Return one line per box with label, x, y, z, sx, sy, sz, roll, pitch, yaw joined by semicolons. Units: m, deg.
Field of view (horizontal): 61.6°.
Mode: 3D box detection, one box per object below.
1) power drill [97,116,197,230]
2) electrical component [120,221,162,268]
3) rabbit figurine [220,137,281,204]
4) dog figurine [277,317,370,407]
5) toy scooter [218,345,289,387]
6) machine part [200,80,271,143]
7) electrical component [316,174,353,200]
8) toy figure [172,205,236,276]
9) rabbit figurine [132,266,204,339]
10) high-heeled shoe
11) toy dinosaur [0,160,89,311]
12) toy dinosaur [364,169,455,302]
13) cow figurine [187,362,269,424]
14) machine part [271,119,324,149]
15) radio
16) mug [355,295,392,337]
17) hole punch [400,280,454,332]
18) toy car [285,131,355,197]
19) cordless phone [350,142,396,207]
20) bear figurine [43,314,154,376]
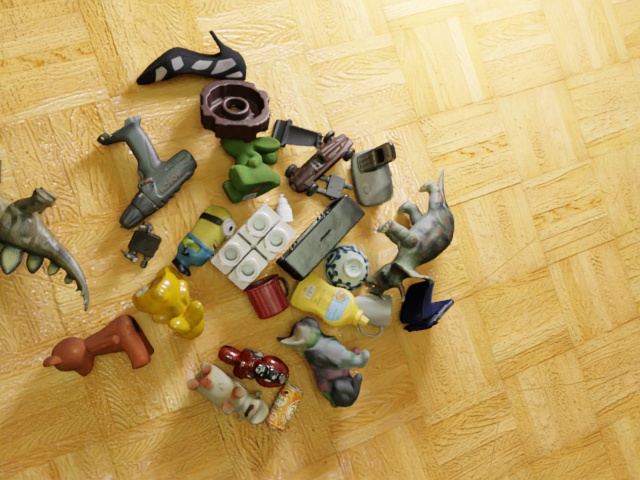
power drill;-0.420;-0.166;1.241;0.232;0.086;0.207;-38;92;-12
electrical component;-0.410;0.010;1.236;0.078;0.045;0.102;33;91;-26
rabbit figurine;-0.171;-0.197;1.291;0.159;0.121;0.170;-20;77;-18
dog figurine;-0.005;0.294;1.308;0.219;0.108;0.191;18;85;-8
toy scooter;-0.148;0.297;1.253;0.184;0.135;0.075;24;79;-13
machine part;-0.203;-0.309;1.281;0.179;0.056;0.179;6;53;-9
electrical component;0.038;-0.134;1.385;0.094;0.021;0.063;16;83;-13
toy figure;-0.276;-0.002;1.267;0.089;0.082;0.180;45;80;-10
rabbit figurine;-0.320;0.157;1.224;0.122;0.162;0.173;-44;116;-25
high-heeled shoe;-0.305;-0.399;1.305;0.249;0.086;0.145;-29;126;3
toy dinosaur;-0.662;-0.035;1.162;0.471;0.105;0.198;36;86;0
toy dinosaur;0.268;-0.016;1.366;0.405;0.131;0.192;-42;91;-24
cow figurine;-0.207;0.364;1.253;0.195;0.127;0.085;32;78;4
machine part;-0.057;-0.259;1.340;0.139;0.039;0.084;17;76;16
radio;-0.003;-0.004;1.310;0.073;0.131;0.229;46;78;-7
mug;0.122;0.187;1.363;0.107;0.081;0.109;8;91;-1
hole punch;0.260;0.168;1.372;0.116;0.142;0.092;-44;99;-27
toy car;0.003;-0.197;1.355;0.202;0.053;0.089;-43;75;-12
cordless phone;0.153;-0.164;1.334;0.089;0.184;0.146;-10;89;-19
bear figurine;-0.484;0.251;1.179;0.196;0.120;0.132;-29;98;-13
